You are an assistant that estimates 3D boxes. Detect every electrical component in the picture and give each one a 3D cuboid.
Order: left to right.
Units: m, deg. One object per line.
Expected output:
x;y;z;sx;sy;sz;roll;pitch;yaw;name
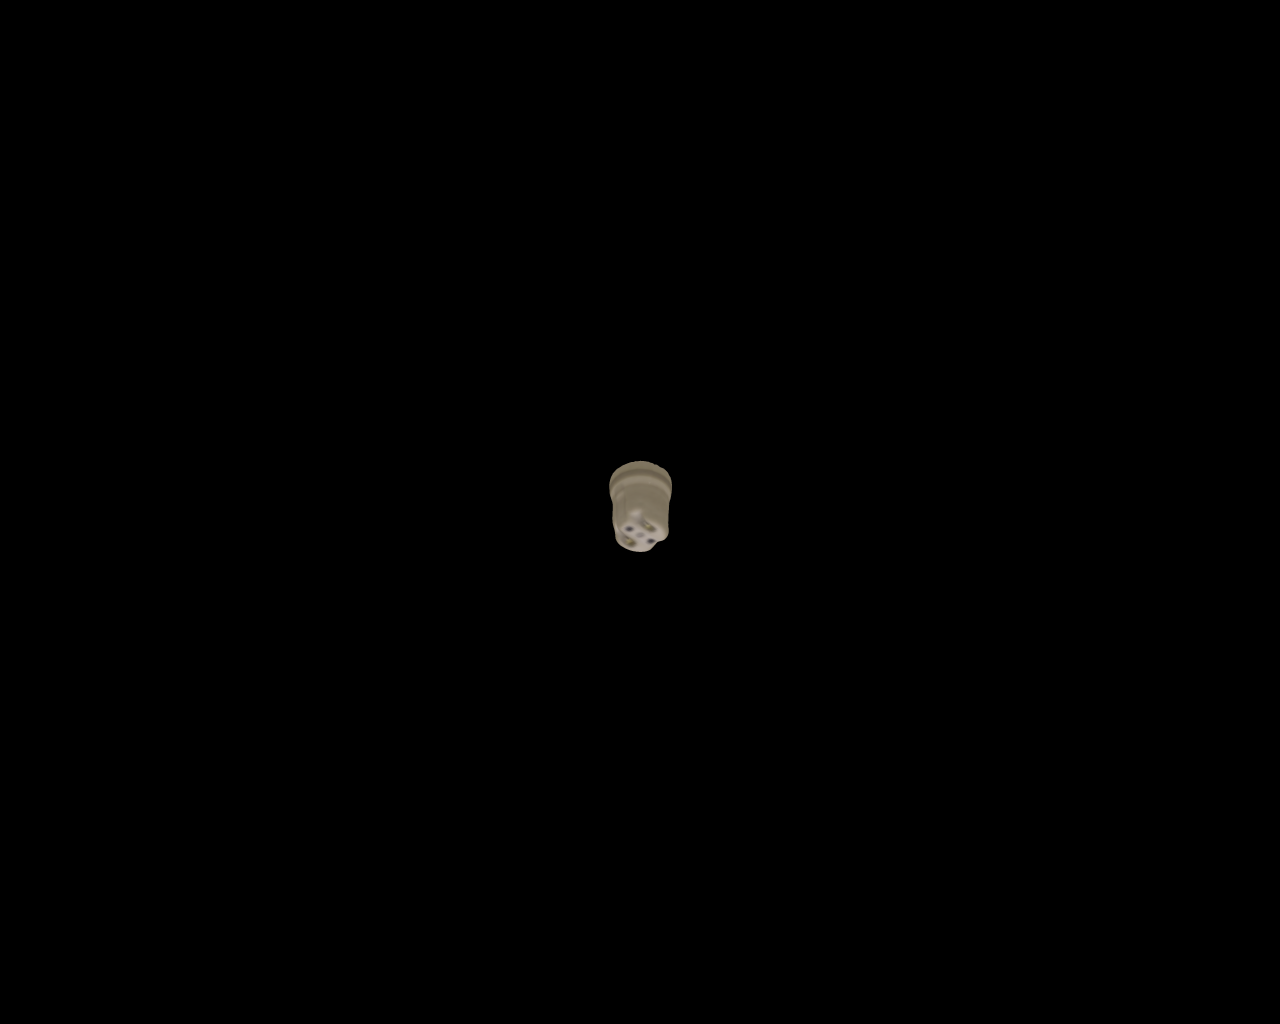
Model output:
0.001;-0.003;0.650;0.040;0.046;0.040;0;-40;0;electrical component
